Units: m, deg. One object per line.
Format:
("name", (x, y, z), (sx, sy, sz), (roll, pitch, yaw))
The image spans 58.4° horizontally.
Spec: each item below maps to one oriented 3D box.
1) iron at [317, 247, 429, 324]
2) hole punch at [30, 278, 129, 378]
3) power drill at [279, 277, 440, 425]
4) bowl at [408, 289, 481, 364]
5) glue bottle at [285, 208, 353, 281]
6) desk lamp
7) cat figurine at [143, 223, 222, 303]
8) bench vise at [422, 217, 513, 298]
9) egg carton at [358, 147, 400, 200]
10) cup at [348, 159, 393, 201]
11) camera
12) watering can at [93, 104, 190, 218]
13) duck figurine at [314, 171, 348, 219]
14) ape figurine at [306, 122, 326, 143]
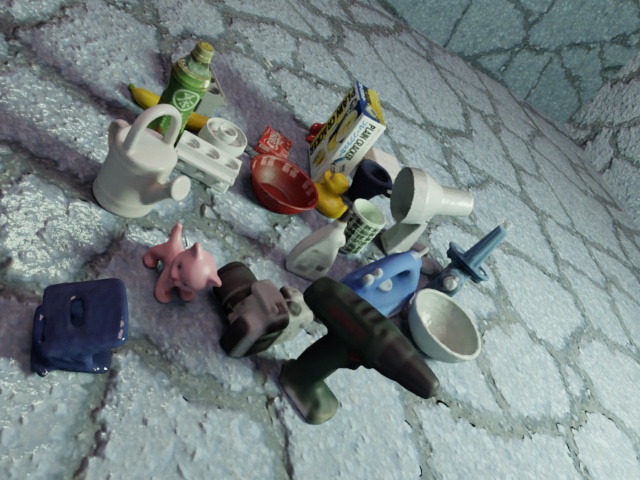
("iron", (0.110, 0.080, 1.080), (0.118, 0.141, 0.259), (51, 35, 16))
("hole punch", (-0.294, 0.102, 0.701), (0.101, 0.091, 0.108), (13, 41, -34))
("power drill", (0.039, 0.177, 0.835), (0.229, 0.208, 0.076), (50, 35, 15))
("bowl", (0.235, 0.184, 1.142), (0.168, 0.074, 0.167), (26, 36, -20))
("glue bottle", (0.010, 0.004, 1.041), (0.078, 0.173, 0.037), (25, 36, -22))
("desk lamp", (0.225, -0.049, 1.278), (0.204, 0.213, 0.117), (20, 38, -28))
("cat figurine", (-0.199, 0.033, 0.851), (0.067, 0.117, 0.127), (1, 49, -44))
("bench vise", (0.339, 0.056, 1.262), (0.121, 0.219, 0.207), (36, 33, -6))
("egg carton", (0.159, -0.175, 1.493), (0.107, 0.069, 0.150), (18, 39, -29))
("cup", (0.122, -0.123, 1.372), (0.118, 0.094, 0.092), (41, 33, 1))
("camera", (-0.096, 0.095, 0.896), (0.144, 0.100, 0.136), (-8, 56, -49))
("watering can", (-0.271, -0.129, 0.901), (0.173, 0.193, 0.101), (37, 33, -5))
("duck figurine", (0.032, -0.106, 1.271), (0.078, 0.086, 0.104), (-13, 60, -51))
("ape figurine", (0.020, -0.275, 1.451), (0.076, 0.092, 0.077), (-3, 52, -46))
